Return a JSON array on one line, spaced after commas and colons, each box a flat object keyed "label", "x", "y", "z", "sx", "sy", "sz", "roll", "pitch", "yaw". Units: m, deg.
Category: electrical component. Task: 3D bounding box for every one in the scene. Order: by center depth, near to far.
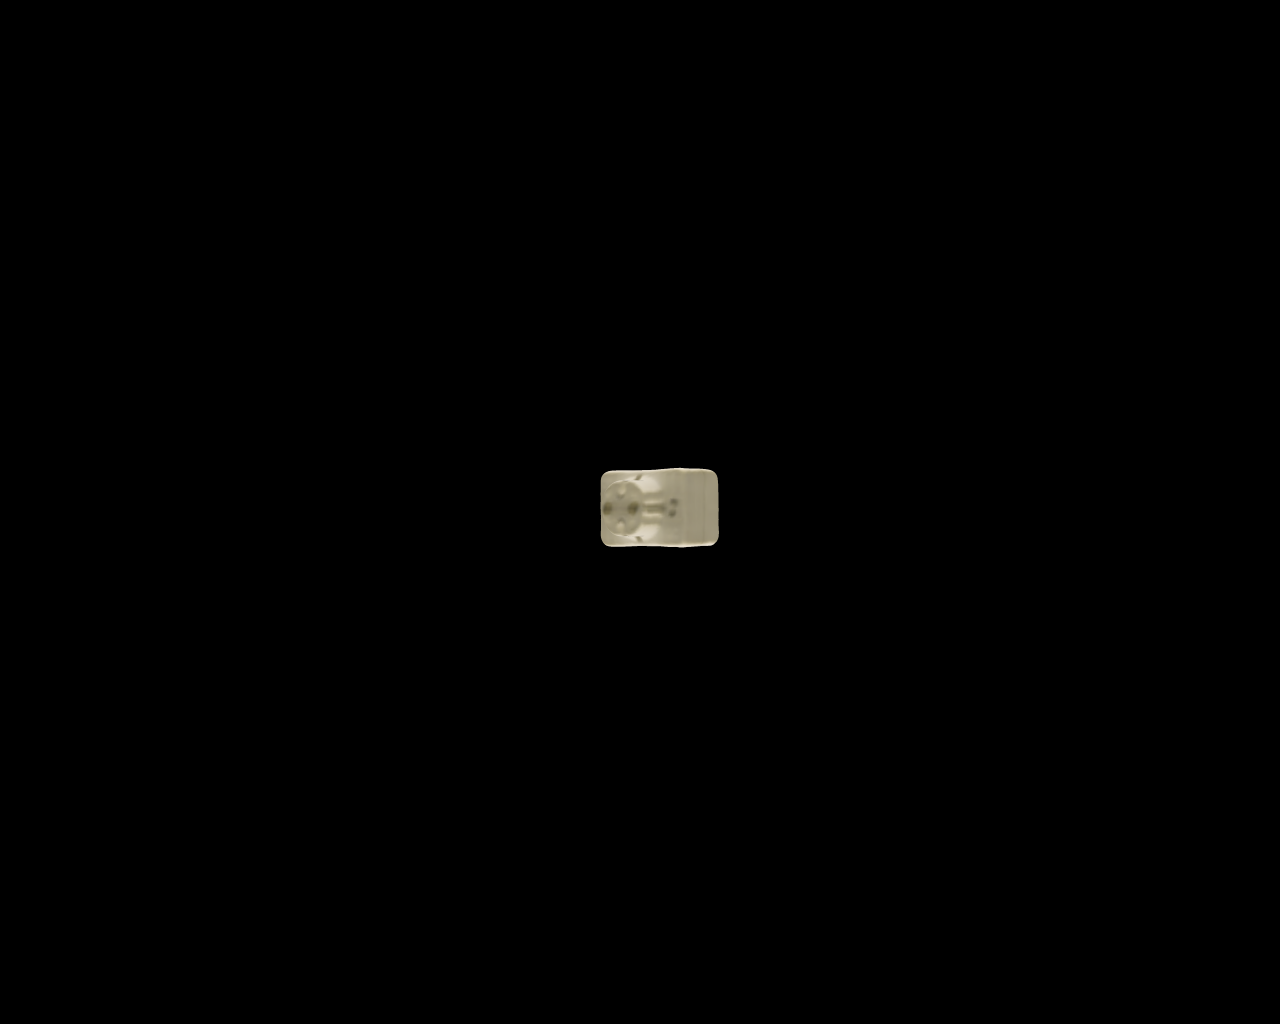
[{"label": "electrical component", "x": 0.001, "y": -0.003, "z": 0.650, "sx": 0.066, "sy": 0.047, "sz": 0.077, "roll": 0, "pitch": 0, "yaw": 37}]
